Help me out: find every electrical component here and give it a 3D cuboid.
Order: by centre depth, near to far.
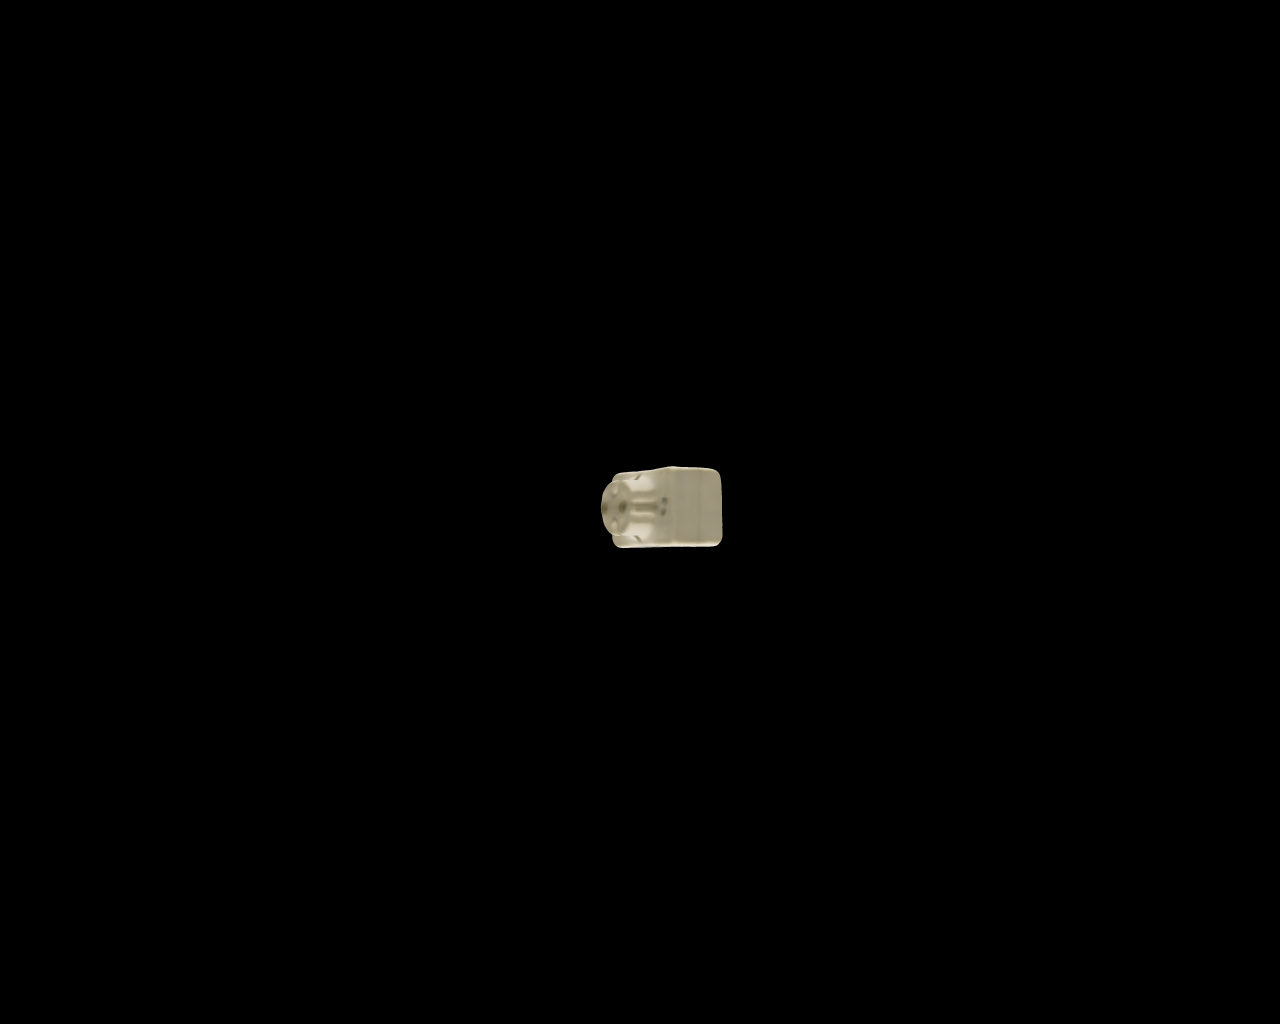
[{"bbox_3d":[0.001,-0.003,0.650,0.077,0.047,0.065,2,-3,-36],"label":"electrical component"}]
